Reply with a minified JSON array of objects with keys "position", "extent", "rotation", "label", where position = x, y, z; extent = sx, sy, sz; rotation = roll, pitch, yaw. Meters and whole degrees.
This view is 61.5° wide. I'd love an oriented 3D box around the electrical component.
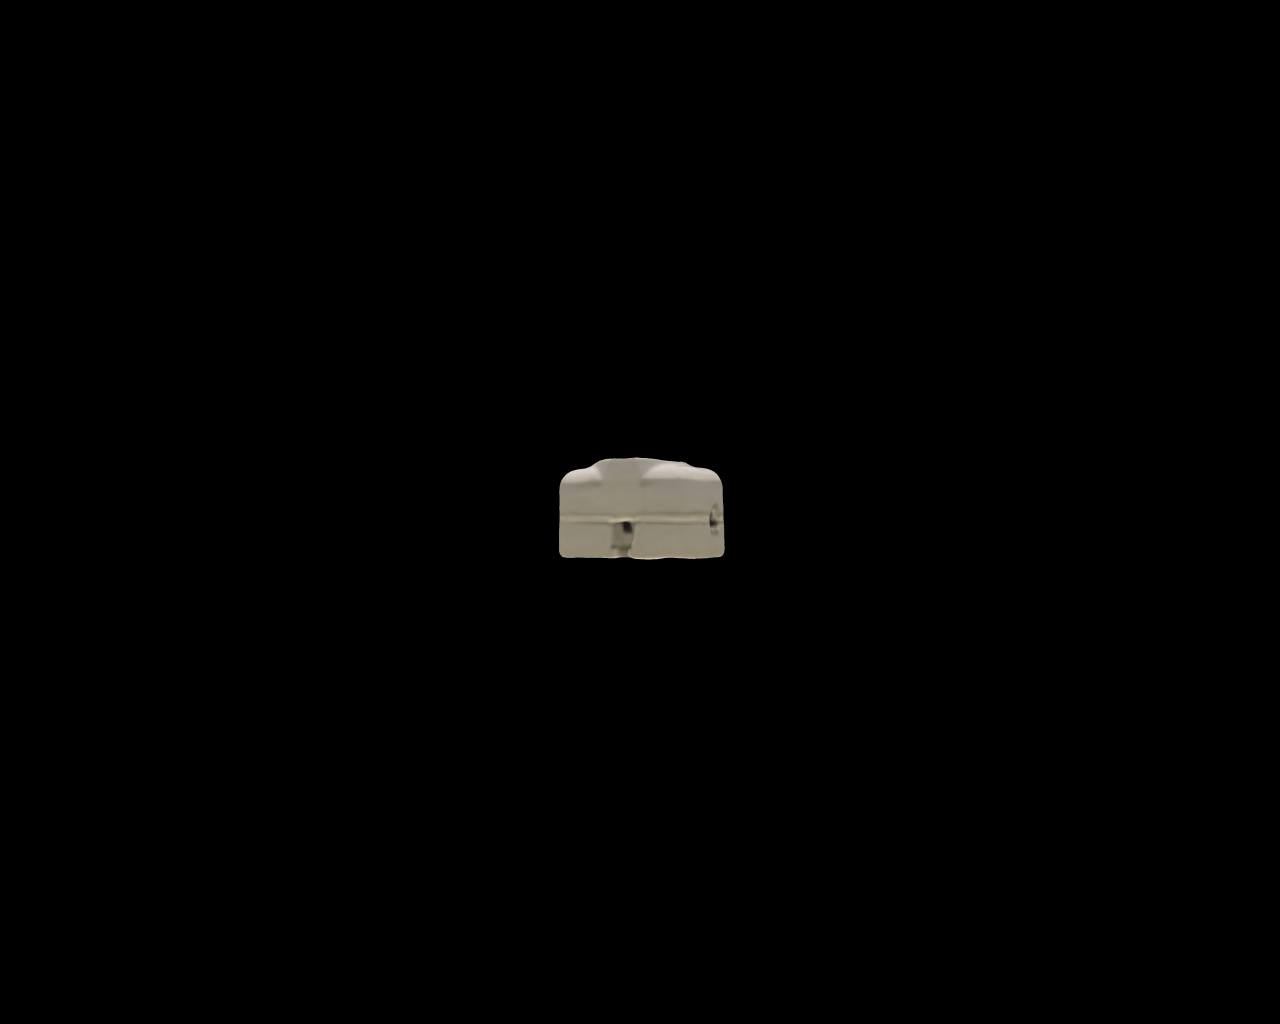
[{"position":[0.001,-0.003,0.650],"extent":[0.095,0.059,0.054],"rotation":[0,0,25],"label":"electrical component"}]
